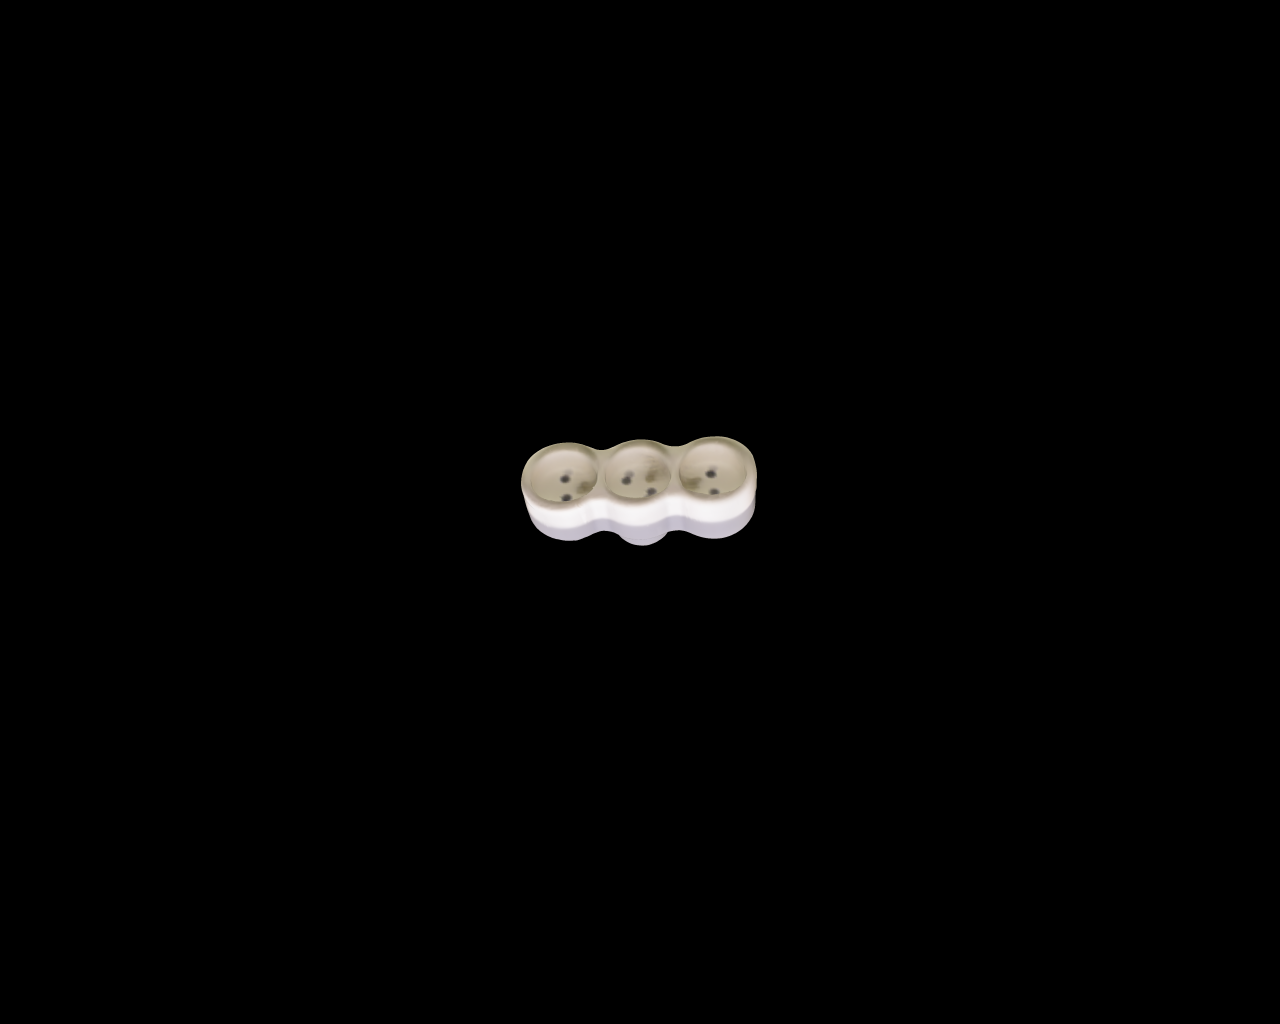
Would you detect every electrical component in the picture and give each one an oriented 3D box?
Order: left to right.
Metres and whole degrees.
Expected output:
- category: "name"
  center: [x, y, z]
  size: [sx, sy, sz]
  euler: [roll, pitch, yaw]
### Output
- category: "electrical component"
  center: [0.001, -0.003, 0.650]
  size: [0.138, 0.052, 0.073]
  euler: [-2, -35, 2]
